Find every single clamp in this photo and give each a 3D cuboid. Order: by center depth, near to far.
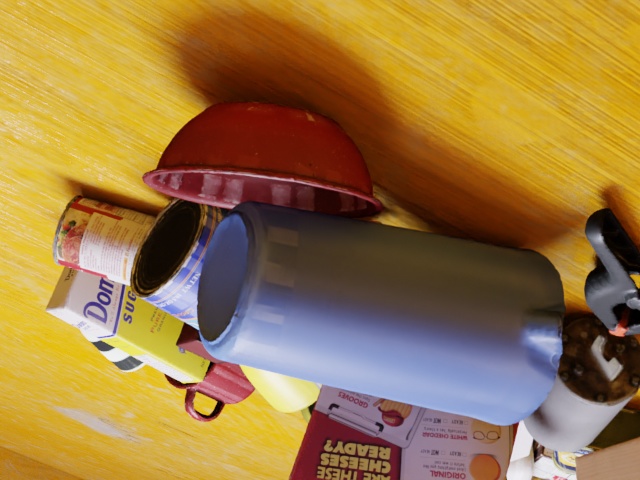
[{"bbox_3d":[0.241,0.032,0.747,0.120,0.039,0.171,18,162,17],"label":"clamp"}]

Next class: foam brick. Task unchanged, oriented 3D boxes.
[{"bbox_3d":[-0.101,0.079,1.074,0.053,0.078,0.051,28,155,-24],"label":"foam brick"}]

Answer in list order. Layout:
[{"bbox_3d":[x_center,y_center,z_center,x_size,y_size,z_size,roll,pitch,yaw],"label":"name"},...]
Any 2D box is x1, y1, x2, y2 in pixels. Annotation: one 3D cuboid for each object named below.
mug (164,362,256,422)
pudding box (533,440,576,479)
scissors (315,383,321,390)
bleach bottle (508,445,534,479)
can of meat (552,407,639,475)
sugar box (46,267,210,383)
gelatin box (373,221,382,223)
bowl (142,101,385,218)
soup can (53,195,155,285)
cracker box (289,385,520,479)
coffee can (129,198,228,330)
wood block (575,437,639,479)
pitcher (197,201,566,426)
[{"bbox_3d":[-0.119,0.147,1.196,0.093,0.117,0.081,-6,152,38],"label":"mug"},{"bbox_3d":[0.294,0.253,1.206,0.113,0.039,0.090,16,156,2],"label":"pudding box"},{"bbox_3d":[0.013,0.174,1.081,0.096,0.016,0.202,31,131,6],"label":"scissors"},{"bbox_3d":[0.108,0.252,1.217,0.250,0.068,0.103,6,136,-2],"label":"bleach bottle"},{"bbox_3d":[0.285,0.204,1.077,0.102,0.057,0.084,9,153,21],"label":"can of meat"},{"bbox_3d":[-0.183,0.070,1.097,0.176,0.093,0.048,34,153,-32],"label":"sugar box"},{"bbox_3d":[-0.005,0.001,0.835,0.089,0.030,0.073,1,174,-26],"label":"gelatin box"},{"bbox_3d":[-0.034,-0.054,0.713,0.162,0.055,0.162,7,174,1],"label":"bowl"},{"bbox_3d":[-0.184,0.005,0.982,0.102,0.068,0.068,16,157,6],"label":"soup can"},{"bbox_3d":[0.083,0.141,0.888,0.164,0.213,0.072,14,151,12],"label":"cracker box"},{"bbox_3d":[-0.077,0.035,0.922,0.140,0.102,0.103,33,154,-30],"label":"coffee can"},{"bbox_3d":[0.342,0.222,0.954,0.090,0.090,0.207,33,135,-30],"label":"wood block"},{"bbox_3d":[0.037,0.051,0.760,0.242,0.145,0.149,13,124,-24],"label":"pitcher"}]
